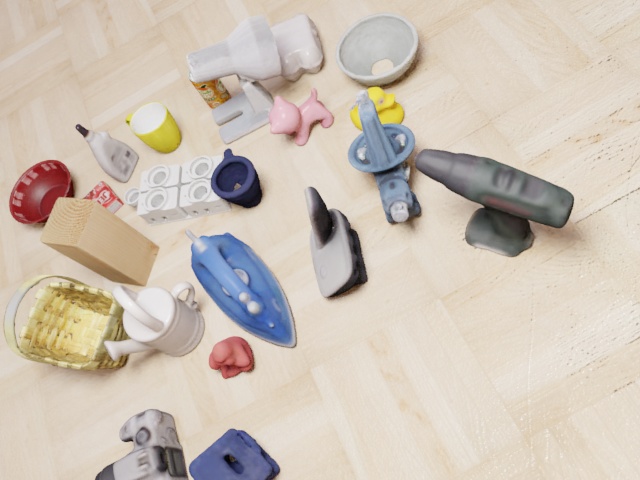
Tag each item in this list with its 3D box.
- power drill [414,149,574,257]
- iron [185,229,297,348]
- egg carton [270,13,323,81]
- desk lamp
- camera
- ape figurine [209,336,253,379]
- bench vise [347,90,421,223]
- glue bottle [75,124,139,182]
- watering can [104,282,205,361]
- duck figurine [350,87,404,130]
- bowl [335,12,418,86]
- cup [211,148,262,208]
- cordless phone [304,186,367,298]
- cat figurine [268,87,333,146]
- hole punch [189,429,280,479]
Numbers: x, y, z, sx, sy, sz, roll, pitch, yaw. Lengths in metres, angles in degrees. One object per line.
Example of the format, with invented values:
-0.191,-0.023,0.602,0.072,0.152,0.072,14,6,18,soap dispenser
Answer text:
0.266,-0.055,0.885,0.228,0.209,0.076,17,73,25,power drill
-0.142,0.079,1.000,0.119,0.142,0.257,-44,61,-4,iron
-0.051,-0.418,1.238,0.107,0.069,0.150,-20,62,9,egg carton
-0.159,-0.323,1.148,0.203,0.214,0.117,-28,61,5,desk lamp
-0.307,0.370,0.946,0.136,0.101,0.143,-26,61,6,camera
-0.157,0.197,0.979,0.077,0.092,0.076,16,72,24,ape figurine
0.118,-0.142,0.968,0.121,0.220,0.207,-33,60,2,bench vise
-0.456,-0.194,1.212,0.037,0.173,0.078,12,71,23,glue bottle
-0.293,0.139,0.993,0.100,0.194,0.173,17,73,25,watering can
0.104,-0.259,1.104,0.104,0.086,0.077,-2,66,18,duck figurine
0.120,-0.371,1.156,0.167,0.075,0.167,-7,64,16,bowl
-0.156,-0.114,1.120,0.091,0.095,0.117,-22,61,8,cup
0.009,0.003,0.959,0.094,0.185,0.147,-20,62,9,cordless phone
-0.048,-0.249,1.132,0.128,0.118,0.067,-39,60,-1,cat figurine
-0.135,0.358,0.899,0.108,0.091,0.101,34,81,28,hole punch
